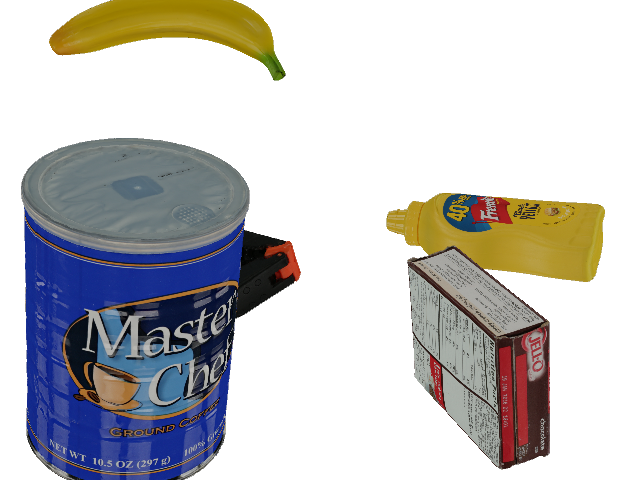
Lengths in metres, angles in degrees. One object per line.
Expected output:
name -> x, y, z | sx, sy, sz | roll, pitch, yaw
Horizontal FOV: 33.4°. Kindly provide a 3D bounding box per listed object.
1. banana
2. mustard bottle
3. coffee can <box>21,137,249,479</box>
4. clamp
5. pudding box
banana -> -0.125, -0.179, 0.897 | 0.198, 0.069, 0.037 | 5, -34, -1
mustard bottle -> 0.153, -0.008, 0.959 | 0.192, 0.058, 0.096 | 6, 29, 19
coffee can -> -0.091, 0.035, 0.519 | 0.102, 0.140, 0.103 | 6, 29, -4
clamp -> -0.101, 0.036, 0.715 | 0.172, 0.120, 0.039 | -7, -43, 17
pudding box -> 0.093, 0.066, 0.633 | 0.039, 0.090, 0.114 | -15, 27, -19
